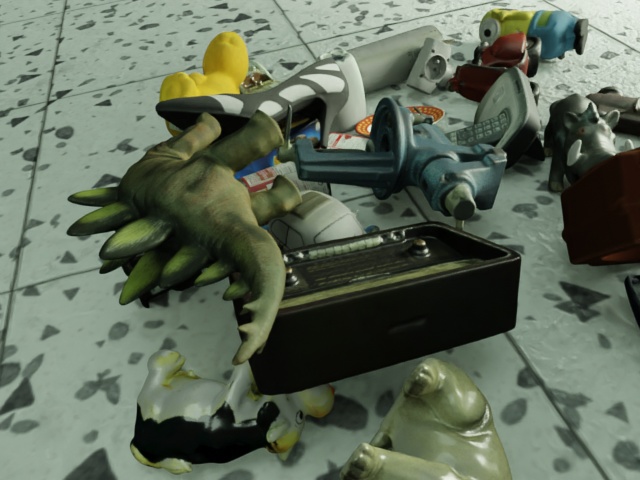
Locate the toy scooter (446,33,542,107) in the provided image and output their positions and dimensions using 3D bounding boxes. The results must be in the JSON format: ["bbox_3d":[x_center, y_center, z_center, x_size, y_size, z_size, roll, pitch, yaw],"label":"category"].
[{"bbox_3d":[0.271,-0.262,0.838,0.135,0.075,0.184,7,50,17],"label":"toy scooter"}]

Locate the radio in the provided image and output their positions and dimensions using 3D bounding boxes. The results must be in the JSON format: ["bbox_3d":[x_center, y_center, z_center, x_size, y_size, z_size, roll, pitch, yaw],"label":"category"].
[{"bbox_3d":[0.041,0.046,0.464,0.230,0.073,0.131,-10,20,-18],"label":"radio"}]

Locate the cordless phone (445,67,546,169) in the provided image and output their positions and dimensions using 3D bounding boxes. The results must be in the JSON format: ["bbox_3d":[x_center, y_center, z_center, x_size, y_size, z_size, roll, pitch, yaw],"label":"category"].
[{"bbox_3d":[0.200,-0.147,0.732,0.184,0.088,0.147,-14,40,22],"label":"cordless phone"}]

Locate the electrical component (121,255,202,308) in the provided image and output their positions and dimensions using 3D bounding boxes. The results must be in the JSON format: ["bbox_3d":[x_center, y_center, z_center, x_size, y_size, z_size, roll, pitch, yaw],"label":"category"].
[{"bbox_3d":[-0.161,0.016,0.604,0.119,0.074,0.048,-30,48,-17],"label":"electrical component"}]

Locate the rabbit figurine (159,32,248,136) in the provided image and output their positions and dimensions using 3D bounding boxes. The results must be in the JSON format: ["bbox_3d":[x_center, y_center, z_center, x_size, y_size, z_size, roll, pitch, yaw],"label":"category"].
[{"bbox_3d":[-0.146,-0.215,0.790,0.122,0.162,0.173,13,76,-1],"label":"rabbit figurine"}]

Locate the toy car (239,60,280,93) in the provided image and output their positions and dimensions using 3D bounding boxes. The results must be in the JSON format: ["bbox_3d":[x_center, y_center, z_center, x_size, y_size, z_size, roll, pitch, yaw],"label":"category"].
[{"bbox_3d":[-0.097,-0.243,0.883,0.073,0.056,0.202,-29,46,-21],"label":"toy car"}]

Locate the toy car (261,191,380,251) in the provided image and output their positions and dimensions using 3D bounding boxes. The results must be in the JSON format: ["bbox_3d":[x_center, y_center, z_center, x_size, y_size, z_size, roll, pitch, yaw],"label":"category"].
[{"bbox_3d":[-0.001,-0.002,0.581,0.109,0.102,0.162,-33,51,-26],"label":"toy car"}]

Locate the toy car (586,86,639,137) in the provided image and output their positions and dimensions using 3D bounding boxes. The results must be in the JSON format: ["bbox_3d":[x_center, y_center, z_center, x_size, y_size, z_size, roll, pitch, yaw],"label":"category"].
[{"bbox_3d":[0.454,-0.161,0.719,0.202,0.053,0.089,22,47,30],"label":"toy car"}]

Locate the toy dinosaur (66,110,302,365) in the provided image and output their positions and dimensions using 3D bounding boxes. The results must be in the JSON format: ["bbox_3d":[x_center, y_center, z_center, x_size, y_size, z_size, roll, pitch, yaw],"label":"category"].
[{"bbox_3d":[-0.116,-0.027,0.492,0.198,0.105,0.472,-36,28,-19],"label":"toy dinosaur"}]

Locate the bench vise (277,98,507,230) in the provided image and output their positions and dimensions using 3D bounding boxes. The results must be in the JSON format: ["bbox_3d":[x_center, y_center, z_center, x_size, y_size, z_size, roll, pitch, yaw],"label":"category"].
[{"bbox_3d":[0.073,-0.084,0.609,0.241,0.128,0.224,1,44,-9],"label":"bench vise"}]

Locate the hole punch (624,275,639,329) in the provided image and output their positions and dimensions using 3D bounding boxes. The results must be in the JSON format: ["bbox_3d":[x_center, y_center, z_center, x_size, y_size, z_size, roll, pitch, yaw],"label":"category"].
[{"bbox_3d":[0.350,0.069,0.477,0.142,0.092,0.115,-3,77,0],"label":"hole punch"}]

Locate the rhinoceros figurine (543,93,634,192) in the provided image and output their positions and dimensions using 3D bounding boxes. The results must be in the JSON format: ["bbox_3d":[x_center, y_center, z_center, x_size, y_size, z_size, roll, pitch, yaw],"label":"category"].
[{"bbox_3d":[0.320,-0.114,0.644,0.073,0.111,0.190,5,35,11],"label":"rhinoceros figurine"}]

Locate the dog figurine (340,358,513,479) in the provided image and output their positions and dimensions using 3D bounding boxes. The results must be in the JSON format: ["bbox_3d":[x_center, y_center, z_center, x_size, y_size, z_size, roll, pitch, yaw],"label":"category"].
[{"bbox_3d":[0.121,0.187,0.380,0.191,0.121,0.172,33,58,18],"label":"dog figurine"}]

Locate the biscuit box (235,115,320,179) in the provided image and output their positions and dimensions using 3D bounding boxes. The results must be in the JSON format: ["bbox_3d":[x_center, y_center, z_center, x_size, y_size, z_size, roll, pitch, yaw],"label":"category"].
[{"bbox_3d":[-0.083,-0.110,0.737,0.063,0.059,0.203,29,55,33],"label":"biscuit box"}]

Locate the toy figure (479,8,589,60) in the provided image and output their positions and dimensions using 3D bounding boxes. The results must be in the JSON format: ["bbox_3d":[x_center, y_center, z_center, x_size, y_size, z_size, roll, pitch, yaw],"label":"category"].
[{"bbox_3d":[0.359,-0.350,0.914,0.180,0.082,0.089,15,28,32],"label":"toy figure"}]

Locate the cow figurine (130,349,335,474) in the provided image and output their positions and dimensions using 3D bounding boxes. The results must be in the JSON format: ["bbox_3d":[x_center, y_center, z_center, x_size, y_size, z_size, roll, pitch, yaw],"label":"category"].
[{"bbox_3d":[-0.074,0.150,0.454,0.167,0.068,0.098,1,49,14],"label":"cow figurine"}]

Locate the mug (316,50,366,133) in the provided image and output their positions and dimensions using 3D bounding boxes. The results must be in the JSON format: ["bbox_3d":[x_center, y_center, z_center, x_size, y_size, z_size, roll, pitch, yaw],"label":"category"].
[{"bbox_3d":[0.015,-0.225,0.810,0.109,0.107,0.081,-19,43,-14],"label":"mug"}]

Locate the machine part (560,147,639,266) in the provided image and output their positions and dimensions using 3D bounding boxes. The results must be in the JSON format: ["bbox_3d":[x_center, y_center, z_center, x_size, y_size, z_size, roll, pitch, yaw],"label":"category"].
[{"bbox_3d":[0.342,-0.033,0.485,0.202,0.201,0.087,-6,80,4],"label":"machine part"}]

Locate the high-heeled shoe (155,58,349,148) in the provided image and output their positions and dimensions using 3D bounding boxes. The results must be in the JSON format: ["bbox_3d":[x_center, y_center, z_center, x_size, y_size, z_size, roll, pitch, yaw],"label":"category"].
[{"bbox_3d":[-0.077,-0.195,0.693,0.249,0.086,0.145,8,70,-21],"label":"high-heeled shoe"}]

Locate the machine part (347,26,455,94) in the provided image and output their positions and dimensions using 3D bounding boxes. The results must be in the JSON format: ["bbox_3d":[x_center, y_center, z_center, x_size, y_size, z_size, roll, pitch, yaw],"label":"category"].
[{"bbox_3d":[0.119,-0.298,0.894,0.243,0.079,0.079,-21,45,-15],"label":"machine part"}]
